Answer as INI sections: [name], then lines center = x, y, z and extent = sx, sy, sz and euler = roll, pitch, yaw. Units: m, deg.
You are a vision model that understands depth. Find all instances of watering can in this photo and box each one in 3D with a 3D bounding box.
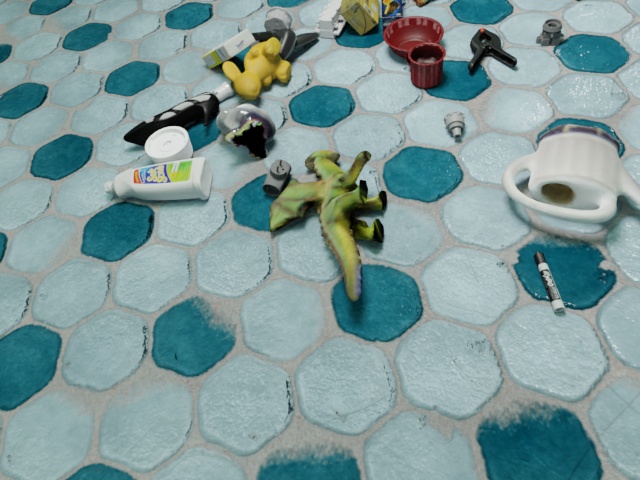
[watering can]
center = 0.538, -0.115, 0.998
extent = 0.348, 0.101, 0.229
euler = 13, 56, 20

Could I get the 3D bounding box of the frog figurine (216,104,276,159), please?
[frog figurine]
center = -0.184, -0.287, 1.257
extent = 0.137, 0.120, 0.163
euler = 4, 36, -28

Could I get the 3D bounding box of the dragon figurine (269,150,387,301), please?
[dragon figurine]
center = 0.003, -0.054, 1.073
extent = 0.242, 0.120, 0.420
euler = -7, 49, 27
